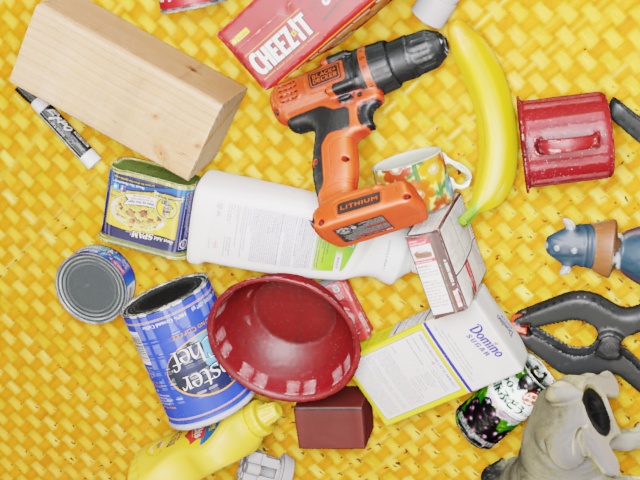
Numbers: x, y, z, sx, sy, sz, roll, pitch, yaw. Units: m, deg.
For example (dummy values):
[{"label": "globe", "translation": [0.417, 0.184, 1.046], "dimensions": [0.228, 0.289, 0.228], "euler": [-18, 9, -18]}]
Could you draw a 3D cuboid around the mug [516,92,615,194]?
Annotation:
[{"label": "mug", "translation": [0.228, -0.093, 0.988], "dimensions": [0.081, 0.117, 0.093], "euler": [-6, 95, 10]}]

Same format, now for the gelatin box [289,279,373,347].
[{"label": "gelatin box", "translation": [0.002, 0.085, 1.150], "dimensions": [0.089, 0.030, 0.073], "euler": [-22, 104, 21]}]

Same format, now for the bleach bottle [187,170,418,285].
[{"label": "bleach bottle", "translation": [-0.007, 0.001, 1.107], "dimensions": [0.251, 0.068, 0.103], "euler": [13, 119, 5]}]

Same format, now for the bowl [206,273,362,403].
[{"label": "bowl", "translation": [-0.032, 0.090, 1.104], "dimensions": [0.162, 0.055, 0.162], "euler": [7, 124, 10]}]

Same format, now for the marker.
[{"label": "marker", "translation": [-0.283, -0.127, 1.149], "dimensions": [0.020, 0.020, 0.121], "euler": [-40, 96, 23]}]

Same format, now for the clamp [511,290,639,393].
[{"label": "clamp", "translation": [0.300, 0.092, 1.076], "dimensions": [0.210, 0.036, 0.165], "euler": [15, 113, 11]}]

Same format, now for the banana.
[{"label": "banana", "translation": [0.159, -0.114, 1.024], "dimensions": [0.037, 0.069, 0.198], "euler": [6, 107, 47]}]

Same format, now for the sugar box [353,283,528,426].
[{"label": "sugar box", "translation": [0.119, 0.122, 1.114], "dimensions": [0.176, 0.048, 0.093], "euler": [-28, 102, 30]}]

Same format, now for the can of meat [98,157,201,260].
[{"label": "can of meat", "translation": [-0.180, -0.035, 1.137], "dimensions": [0.102, 0.057, 0.084], "euler": [15, 110, 7]}]

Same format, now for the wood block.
[{"label": "wood block", "translation": [-0.192, -0.157, 1.077], "dimensions": [0.206, 0.090, 0.090], "euler": [29, 113, 2]}]

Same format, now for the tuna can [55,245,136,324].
[{"label": "tuna can", "translation": [-0.251, 0.049, 1.197], "dimensions": [0.086, 0.033, 0.086], "euler": [5, 111, 12]}]

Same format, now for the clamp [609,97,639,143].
[{"label": "clamp", "translation": [0.359, -0.083, 0.999], "dimensions": [0.120, 0.039, 0.171], "euler": [-24, 109, 26]}]

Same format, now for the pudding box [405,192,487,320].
[{"label": "pudding box", "translation": [0.126, 0.013, 1.050], "dimensions": [0.039, 0.113, 0.090], "euler": [-16, 105, 22]}]

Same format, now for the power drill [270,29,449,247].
[{"label": "power drill", "translation": [0.048, -0.098, 1.009], "dimensions": [0.185, 0.057, 0.187], "euler": [-19, 62, 20]}]

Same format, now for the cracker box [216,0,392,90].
[{"label": "cracker box", "translation": [0.018, -0.221, 0.935], "dimensions": [0.164, 0.213, 0.072], "euler": [-38, 97, 22]}]

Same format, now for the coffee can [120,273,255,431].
[{"label": "coffee can", "translation": [-0.142, 0.120, 1.159], "dimensions": [0.103, 0.102, 0.140], "euler": [-17, 105, 19]}]

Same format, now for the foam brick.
[{"label": "foam brick", "translation": [0.016, 0.195, 1.176], "dimensions": [0.078, 0.053, 0.051], "euler": [-3, 109, 16]}]

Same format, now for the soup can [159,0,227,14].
[{"label": "soup can", "translation": [-0.132, -0.276, 1.032], "dimensions": [0.068, 0.068, 0.102], "euler": [-6, 107, 15]}]

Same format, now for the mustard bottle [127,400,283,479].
[{"label": "mustard bottle", "translation": [-0.123, 0.228, 1.197], "dimensions": [0.192, 0.096, 0.058], "euler": [-29, 101, 21]}]
